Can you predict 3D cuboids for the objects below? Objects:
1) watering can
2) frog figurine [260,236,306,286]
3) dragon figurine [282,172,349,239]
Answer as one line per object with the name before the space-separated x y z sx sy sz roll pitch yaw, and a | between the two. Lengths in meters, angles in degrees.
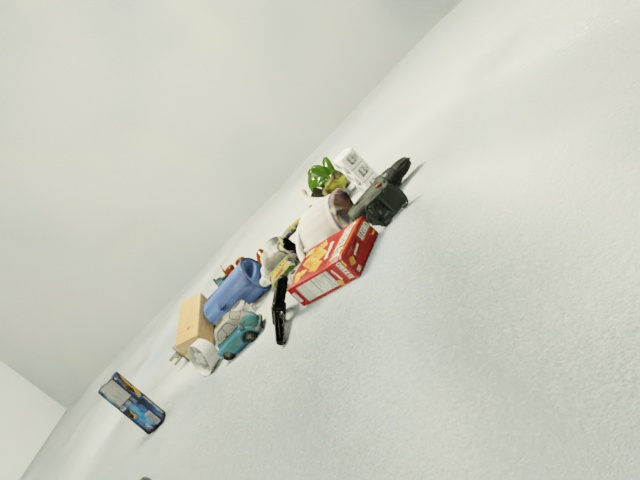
watering can | 0.005 -0.078 1.549 0.221 0.103 0.356 -36 39 31
frog figurine | -0.142 0.071 1.658 0.157 0.124 0.137 -51 -23 20
dragon figurine | 0.010 -0.134 1.814 0.409 0.122 0.244 -38 6 7
